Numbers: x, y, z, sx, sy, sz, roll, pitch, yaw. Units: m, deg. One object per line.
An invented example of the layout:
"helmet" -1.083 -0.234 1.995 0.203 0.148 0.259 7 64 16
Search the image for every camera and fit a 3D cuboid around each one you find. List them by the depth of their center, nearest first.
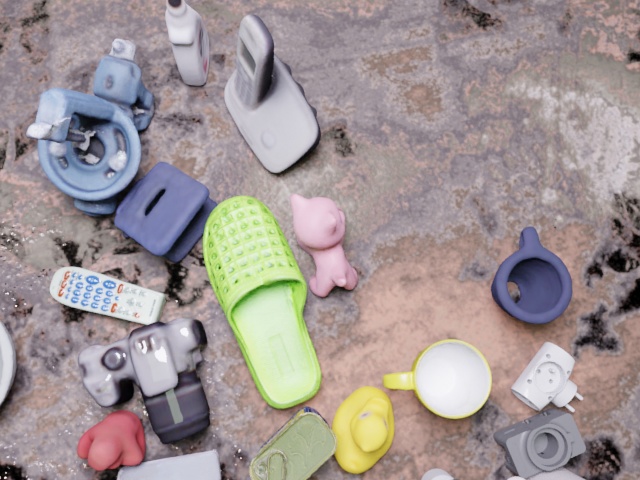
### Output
"camera" -0.196 0.172 0.675 0.143 0.101 0.137 -19 82 -6

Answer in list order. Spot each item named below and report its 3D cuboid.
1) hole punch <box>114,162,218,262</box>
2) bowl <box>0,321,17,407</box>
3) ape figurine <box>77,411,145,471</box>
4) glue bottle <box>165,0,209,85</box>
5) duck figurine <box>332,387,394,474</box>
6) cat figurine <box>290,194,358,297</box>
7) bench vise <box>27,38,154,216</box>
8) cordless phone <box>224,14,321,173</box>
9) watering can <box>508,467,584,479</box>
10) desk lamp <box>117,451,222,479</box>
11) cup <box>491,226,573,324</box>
"hole punch" -0.196 -0.036 0.713 0.101 0.091 0.109 34 81 3
"bowl" -0.434 0.151 0.679 0.167 0.074 0.167 0 81 -3
"ape figurine" -0.244 0.241 0.666 0.078 0.092 0.076 30 81 2
"glue bottle" -0.167 -0.260 0.708 0.037 0.173 0.078 -1 81 -3
"duck figurine" 0.055 0.231 0.686 0.077 0.086 0.105 22 81 1
"cat figurine" 0.006 0.003 0.703 0.067 0.117 0.128 -19 82 -5
"bench vise" -0.273 -0.146 0.661 0.121 0.219 0.207 -4 81 -3
"cordless phone" -0.059 -0.174 0.693 0.094 0.185 0.147 -34 84 -7
"watering can" 0.281 0.317 0.629 0.173 0.194 0.101 6 81 -2
"desk lamp" -0.214 0.301 0.597 0.203 0.213 0.118 -10 81 -4
"cup" 0.252 0.047 0.720 0.091 0.095 0.118 -1 81 -3
